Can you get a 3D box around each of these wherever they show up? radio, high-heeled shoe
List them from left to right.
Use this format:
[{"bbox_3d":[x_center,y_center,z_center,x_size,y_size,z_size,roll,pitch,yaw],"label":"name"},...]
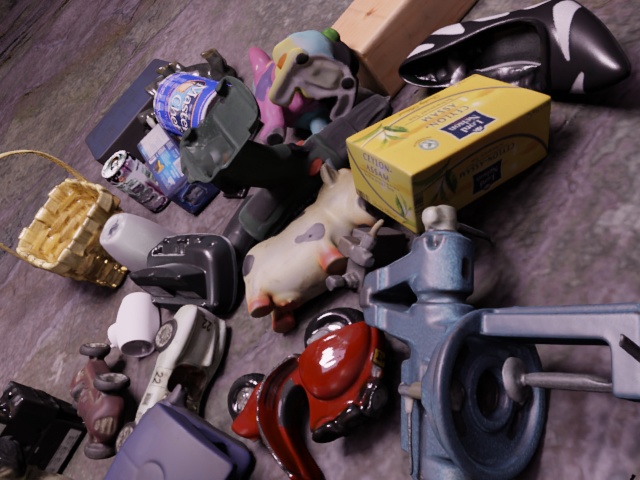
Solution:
[{"bbox_3d":[-0.343,-0.236,1.032,0.229,0.073,0.131,-50,42,-4],"label":"radio"},{"bbox_3d":[0.179,-0.180,0.549,0.145,0.086,0.249,-22,28,0],"label":"high-heeled shoe"}]

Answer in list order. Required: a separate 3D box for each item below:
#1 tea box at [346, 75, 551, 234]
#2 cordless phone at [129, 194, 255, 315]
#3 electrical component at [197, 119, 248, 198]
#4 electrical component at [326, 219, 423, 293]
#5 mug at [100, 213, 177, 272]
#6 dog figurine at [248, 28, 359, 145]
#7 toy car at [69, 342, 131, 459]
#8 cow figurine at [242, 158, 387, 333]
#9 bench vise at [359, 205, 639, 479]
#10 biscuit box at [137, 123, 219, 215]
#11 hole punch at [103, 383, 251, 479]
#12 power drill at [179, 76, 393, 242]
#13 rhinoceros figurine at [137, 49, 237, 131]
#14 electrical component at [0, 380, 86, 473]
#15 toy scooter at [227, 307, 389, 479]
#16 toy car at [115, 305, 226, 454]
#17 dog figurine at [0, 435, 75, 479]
[{"bbox_3d":[0.122,-0.087,0.509,0.170,0.068,0.098,-30,40,-20],"label":"tea box"},{"bbox_3d":[-0.149,0.006,0.717,0.147,0.088,0.184,-2,49,39],"label":"cordless phone"},{"bbox_3d":[-0.142,-0.117,0.753,0.048,0.119,0.075,6,68,41],"label":"electrical component"},{"bbox_3d":[0.058,0.016,0.521,0.045,0.102,0.078,20,100,47],"label":"electrical component"},{"bbox_3d":[-0.263,0.006,0.771,0.110,0.107,0.081,2,61,37],"label":"mug"},{"bbox_3d":[-0.037,-0.222,0.725,0.219,0.108,0.191,-108,31,-43],"label":"dog figurine"},{"bbox_3d":[-0.274,0.186,0.651,0.202,0.053,0.089,13,97,58],"label":"toy car"},{"bbox_3d":[-0.001,-0.002,0.589,0.195,0.085,0.127,-36,51,15],"label":"cow figurine"},{"bbox_3d":[0.132,0.072,0.385,0.241,0.129,0.223,-13,60,53],"label":"bench vise"},{"bbox_3d":[-0.232,-0.117,0.866,0.059,0.062,0.203,-45,44,3],"label":"biscuit box"},{"bbox_3d":[-0.138,0.222,0.495,0.116,0.092,0.142,29,83,4],"label":"hole punch"},{"bbox_3d":[-0.039,-0.103,0.600,0.232,0.207,0.086,-48,64,16],"label":"power drill"},{"bbox_3d":[-0.235,-0.258,0.941,0.190,0.112,0.073,-25,24,6],"label":"rhinoceros figurine"},{"bbox_3d":[-0.379,0.247,0.677,0.058,0.134,0.115,15,69,44],"label":"electrical component"},{"bbox_3d":[-0.005,0.154,0.486,0.184,0.075,0.135,-38,44,16],"label":"toy scooter"},{"bbox_3d":[-0.161,0.171,0.598,0.056,0.073,0.202,-7,57,36],"label":"toy car"},{"bbox_3d":[-0.280,0.291,0.527,0.121,0.190,0.173,-52,45,-3],"label":"dog figurine"}]
